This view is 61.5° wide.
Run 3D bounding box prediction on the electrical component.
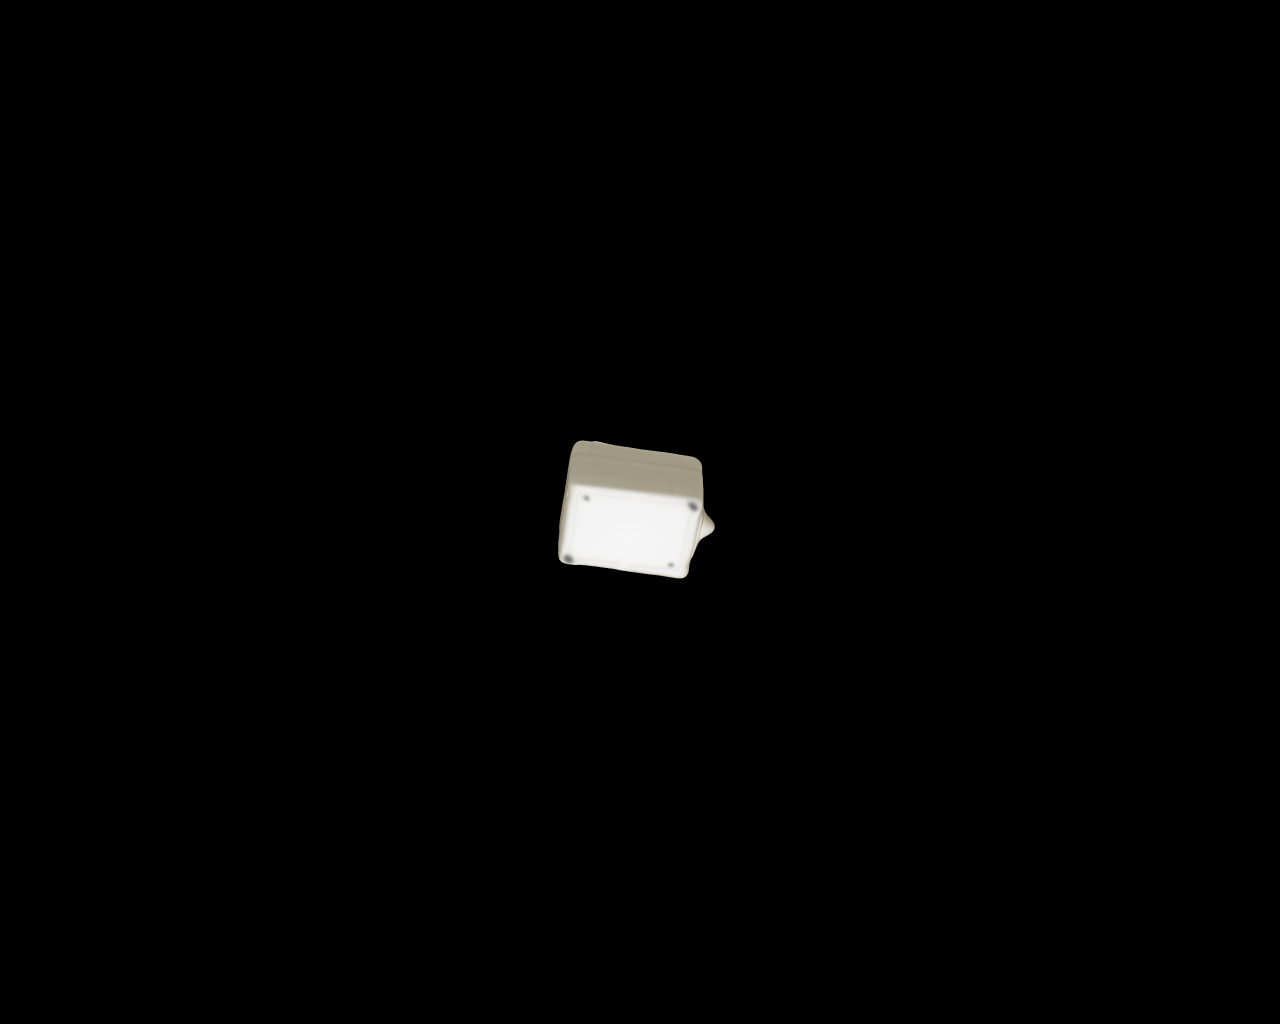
[{"bbox_3d":[0.001,-0.003,0.650,0.096,0.061,0.061,8,34,-5],"label":"electrical component"}]
